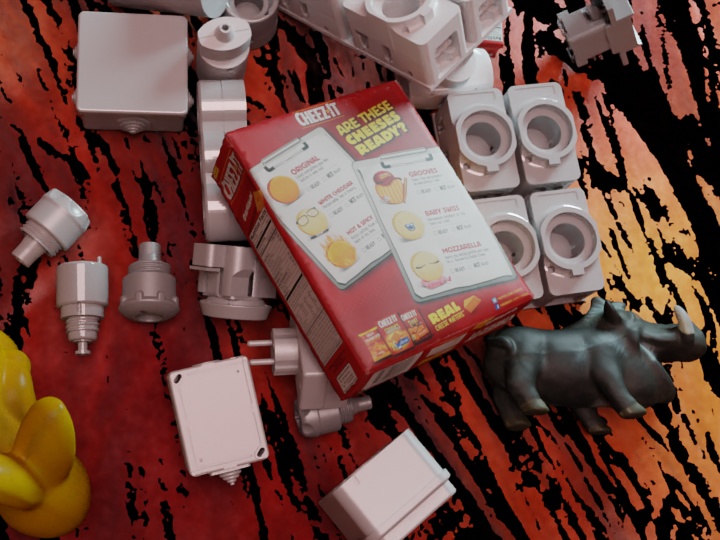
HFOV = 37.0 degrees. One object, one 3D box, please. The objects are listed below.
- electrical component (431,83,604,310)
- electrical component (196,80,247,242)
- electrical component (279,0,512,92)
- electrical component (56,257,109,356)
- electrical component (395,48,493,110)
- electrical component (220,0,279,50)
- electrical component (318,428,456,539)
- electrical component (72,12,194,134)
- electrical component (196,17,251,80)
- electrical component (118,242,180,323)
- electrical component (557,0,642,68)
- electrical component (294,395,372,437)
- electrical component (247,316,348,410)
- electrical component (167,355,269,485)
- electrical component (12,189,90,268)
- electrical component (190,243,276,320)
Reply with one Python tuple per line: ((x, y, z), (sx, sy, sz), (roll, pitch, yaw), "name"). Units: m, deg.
((0.135, -0.062, 0.924), (0.105, 0.060, 0.186), (-7, 78, -12), "electrical component")
((-0.095, -0.092, 0.894), (0.074, 0.052, 0.138), (-3, 77, -11), "electrical component")
((0.020, -0.241, 0.905), (0.186, 0.060, 0.105), (34, 70, 30), "electrical component")
((-0.219, 0.028, 0.848), (0.040, 0.040, 0.078), (-1, 76, -11), "electrical component")
((0.077, -0.172, 0.931), (0.077, 0.079, 0.043), (-9, 80, -12), "electrical component")
((-0.097, -0.226, 0.930), (0.055, 0.047, 0.055), (2, 76, -10), "electrical component")
((0.019, 0.172, 0.818), (0.078, 0.113, 0.057), (-38, 83, -17), "electrical component")
((-0.189, -0.163, 0.897), (0.100, 0.048, 0.099), (0, 76, -10), "electrical component")
((-0.115, -0.184, 0.899), (0.043, 0.081, 0.043), (2, 76, -10), "electrical component")
((-0.169, 0.009, 0.861), (0.048, 0.048, 0.062), (0, 69, -10), "electrical component")
((0.215, -0.218, 0.971), (0.064, 0.081, 0.042), (-23, 56, 12), "electrical component")
((-0.021, 0.113, 0.866), (0.061, 0.035, 0.035), (-11, 78, -15), "electrical component")
((-0.051, 0.064, 0.849), (0.076, 0.047, 0.083), (-2, 48, -10), "electrical component")
((-0.111, 0.119, 0.838), (0.062, 0.061, 0.096), (-12, 87, -13), "electrical component")
((-0.249, -0.030, 0.856), (0.043, 0.043, 0.062), (39, 74, 1), "electrical component")
((-0.098, 0.010, 0.861), (0.078, 0.058, 0.057), (4, 92, -44), "electrical component")
